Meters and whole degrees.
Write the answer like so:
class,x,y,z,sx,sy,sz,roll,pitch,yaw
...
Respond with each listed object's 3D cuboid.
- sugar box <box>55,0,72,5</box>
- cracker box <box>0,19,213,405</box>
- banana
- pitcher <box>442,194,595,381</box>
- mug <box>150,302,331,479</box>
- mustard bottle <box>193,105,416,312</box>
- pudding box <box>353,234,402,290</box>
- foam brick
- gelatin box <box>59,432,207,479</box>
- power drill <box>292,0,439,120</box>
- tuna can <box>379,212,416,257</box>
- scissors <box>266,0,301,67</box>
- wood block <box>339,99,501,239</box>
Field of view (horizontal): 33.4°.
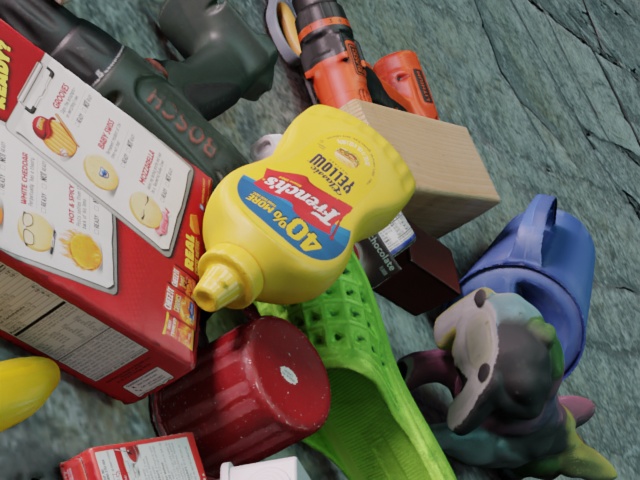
class,x,y,z,sx,sy,sz,roll,pitch,yaw
sugar box,-0.215,-0.235,0.717,0.176,0.048,0.093,33,32,0
cracker box,-0.165,-0.022,0.627,0.213,0.072,0.164,37,35,-32
banana,-0.204,0.069,0.518,0.197,0.037,0.069,24,44,-45
pitcher,0.216,0.039,1.081,0.145,0.149,0.242,51,27,-3
mug,-0.051,0.089,0.686,0.093,0.082,0.117,15,51,-51
mustard bottle,-0.019,-0.013,0.687,0.096,0.058,0.191,41,45,4
pudding box,-0.006,0.001,0.824,0.113,0.090,0.039,56,0,-8
foam brick,0.083,0.025,0.979,0.078,0.051,0.053,33,38,-38
gelatin box,-0.100,0.153,0.607,0.089,0.030,0.073,4,61,-56
power drill,0.043,-0.176,1.078,0.187,0.057,0.184,11,60,-57
tuna can,0.037,0.007,0.891,0.034,0.086,0.086,58,30,-2
scissors,-0.036,-0.254,1.091,0.096,0.016,0.202,23,45,-48
wood block,0.073,-0.059,1.003,0.205,0.090,0.091,3,61,-55
